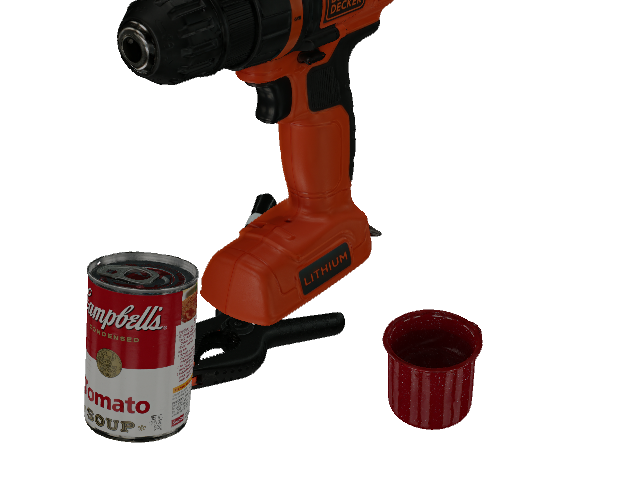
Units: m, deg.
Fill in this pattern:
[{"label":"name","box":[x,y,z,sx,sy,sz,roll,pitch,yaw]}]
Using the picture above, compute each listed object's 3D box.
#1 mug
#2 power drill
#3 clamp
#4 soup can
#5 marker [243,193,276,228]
[{"label":"mug","box":[0.114,0.121,1.029,0.093,0.081,0.117,27,43,36]},{"label":"power drill","box":[-0.024,-0.054,0.532,0.057,0.188,0.184,24,37,31]},{"label":"clamp","box":[-0.078,0.104,1.145,0.165,0.036,0.209,14,28,18]},{"label":"soup can","box":[-0.113,0.066,0.668,0.068,0.102,0.068,5,18,-2]},{"label":"marker","box":[-0.063,0.004,0.911,0.020,0.121,0.020,12,-41,10]}]
